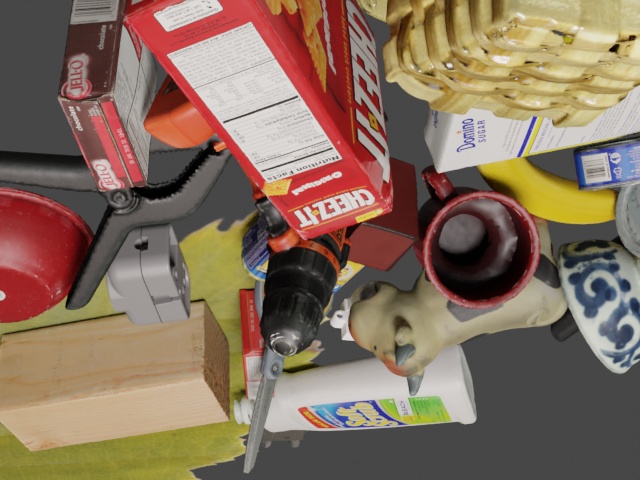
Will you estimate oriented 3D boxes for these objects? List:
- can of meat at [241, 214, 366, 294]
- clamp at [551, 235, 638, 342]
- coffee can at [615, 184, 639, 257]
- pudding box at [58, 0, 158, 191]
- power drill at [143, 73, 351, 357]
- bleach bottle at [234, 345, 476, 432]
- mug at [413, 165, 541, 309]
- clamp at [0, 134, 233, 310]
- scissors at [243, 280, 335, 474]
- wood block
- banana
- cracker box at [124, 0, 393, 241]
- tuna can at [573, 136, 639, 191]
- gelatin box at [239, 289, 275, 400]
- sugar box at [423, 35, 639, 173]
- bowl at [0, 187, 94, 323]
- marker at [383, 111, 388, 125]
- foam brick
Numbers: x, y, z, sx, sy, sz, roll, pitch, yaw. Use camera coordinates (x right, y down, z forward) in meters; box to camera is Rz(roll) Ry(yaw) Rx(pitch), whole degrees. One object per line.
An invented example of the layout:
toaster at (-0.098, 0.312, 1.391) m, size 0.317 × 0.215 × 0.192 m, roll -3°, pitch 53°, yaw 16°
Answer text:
can of meat at (-0.006, 0.001, 0.904) m, size 0.102 × 0.057 × 0.084 m, roll 16°, pitch 142°, yaw -26°
clamp at (0.300, 0.050, 1.020) m, size 0.120 × 0.039 × 0.171 m, roll 2°, pitch 144°, yaw -7°
coffee can at (0.331, -0.012, 0.885) m, size 0.140 × 0.103 × 0.103 m, roll 21°, pitch 137°, yaw -31°
pudding box at (-0.136, -0.102, 0.696) m, size 0.039 × 0.113 × 0.090 m, roll -3°, pitch 144°, yaw 5°
power drill at (-0.044, -0.035, 0.742) m, size 0.057 × 0.184 × 0.187 m, roll -19°, pitch 123°, yaw 23°
bleach bottle at (0.034, 0.168, 1.137) m, size 0.251 × 0.068 × 0.102 m, roll -11°, pitch 143°, yaw 12°
mug at (0.114, -0.009, 0.857) m, size 0.093 × 0.081 × 0.117 m, roll -34°, pitch 102°, yaw 0°
clamp at (-0.163, -0.046, 0.821) m, size 0.210 × 0.036 × 0.164 m, roll -30°, pitch 124°, yaw 15°
scissors at (-0.028, 0.106, 0.967) m, size 0.096 × 0.202 × 0.016 m, roll -3°, pitch -172°, yaw -39°
wood block at (-0.198, 0.133, 1.036) m, size 0.206 × 0.090 × 0.091 m, roll -10°, pitch 144°, yaw 8°
banana at (0.182, -0.051, 0.870) m, size 0.070 × 0.037 × 0.197 m, roll -30°, pitch 137°, yaw 31°
cracker box at (-0.027, -0.128, 0.632) m, size 0.072 × 0.164 × 0.213 m, roll -16°, pitch 143°, yaw 18°
tuna can at (0.241, -0.062, 0.827) m, size 0.086 × 0.034 × 0.086 m, roll -11°, pitch -176°, yaw 1°
gelatin box at (-0.059, 0.100, 1.020) m, size 0.030 × 0.073 × 0.089 m, roll -3°, pitch 144°, yaw -3°
sugar box at (0.167, -0.103, 0.760) m, size 0.176 × 0.048 × 0.093 m, roll -9°, pitch 151°, yaw -9°
bowl at (-0.273, 0.024, 0.907) m, size 0.162 × 0.055 × 0.162 m, roll -3°, pitch 145°, yaw -2°
marker at (-0.001, -0.073, 0.834) m, size 0.121 × 0.020 × 0.020 m, roll -23°, pitch 140°, yaw 24°
foam brick at (0.044, -0.024, 0.856) m, size 0.051 × 0.078 × 0.053 m, roll 16°, pitch 140°, yaw -19°
